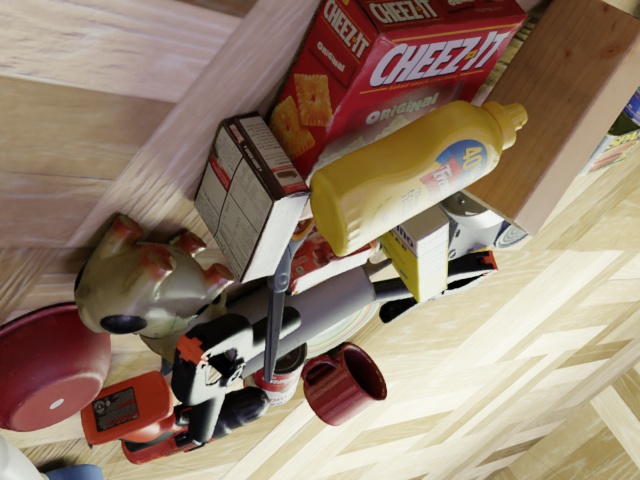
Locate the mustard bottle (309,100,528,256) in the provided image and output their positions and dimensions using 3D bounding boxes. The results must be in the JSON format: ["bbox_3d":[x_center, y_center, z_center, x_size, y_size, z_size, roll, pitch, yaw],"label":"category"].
[{"bbox_3d":[0.085,-0.062,0.858,0.191,0.058,0.096,-29,152,-14],"label":"mustard bottle"}]

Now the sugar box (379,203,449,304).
[{"bbox_3d":[0.094,-0.007,1.117,0.048,0.093,0.176,-32,156,-5],"label":"sugar box"}]

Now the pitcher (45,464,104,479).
[{"bbox_3d":[-0.269,0.391,1.224,0.149,0.243,0.145,-17,156,-21],"label":"pitcher"}]

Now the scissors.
[{"bbox_3d":[-0.049,0.024,0.952,0.096,0.016,0.202,20,86,-42],"label":"scissors"}]

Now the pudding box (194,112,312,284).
[{"bbox_3d":[-0.058,-0.033,0.871,0.039,0.090,0.114,-19,152,-31],"label":"pudding box"}]

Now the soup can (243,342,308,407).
[{"bbox_3d":[-0.055,0.148,1.258,0.068,0.068,0.102,-24,156,-22],"label":"soup can"}]

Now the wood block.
[{"bbox_3d":[0.211,-0.117,0.986,0.206,0.090,0.090,-57,153,5],"label":"wood block"}]

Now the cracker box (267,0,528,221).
[{"bbox_3d":[0.050,-0.116,0.873,0.163,0.072,0.214,-16,151,-37],"label":"cracker box"}]

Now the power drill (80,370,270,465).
[{"bbox_3d":[-0.164,0.195,1.181,0.184,0.057,0.187,-23,156,9],"label":"power drill"}]

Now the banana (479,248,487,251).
[{"bbox_3d":[0.150,0.018,1.311,0.070,0.037,0.197,-41,156,17],"label":"banana"}]

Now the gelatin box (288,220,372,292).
[{"bbox_3d":[-0.007,0.001,1.026,0.089,0.073,0.030,-21,153,-26],"label":"gelatin box"}]

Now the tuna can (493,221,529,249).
[{"bbox_3d":[0.248,-0.027,1.357,0.086,0.034,0.086,-28,156,-14],"label":"tuna can"}]

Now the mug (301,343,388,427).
[{"bbox_3d":[0.023,0.194,1.440,0.082,0.093,0.117,-38,128,22],"label":"mug"}]

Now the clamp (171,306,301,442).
[{"bbox_3d":[-0.096,0.124,0.992,0.164,0.036,0.209,-54,164,2],"label":"clamp"}]

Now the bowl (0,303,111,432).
[{"bbox_3d":[-0.252,0.127,0.974,0.162,0.055,0.162,-28,157,-13],"label":"bowl"}]

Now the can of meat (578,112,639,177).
[{"bbox_3d":[0.337,-0.126,1.253,0.101,0.057,0.084,-19,156,-30],"label":"can of meat"}]

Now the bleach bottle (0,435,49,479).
[{"bbox_3d":[-0.330,0.228,1.046,0.102,0.068,0.251,-10,150,-9],"label":"bleach bottle"}]

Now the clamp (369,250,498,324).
[{"bbox_3d":[0.120,0.051,1.249,0.172,0.039,0.120,-28,161,22],"label":"clamp"}]

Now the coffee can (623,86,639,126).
[{"bbox_3d":[0.378,-0.193,1.115,0.102,0.103,0.140,-27,156,-15],"label":"coffee can"}]
